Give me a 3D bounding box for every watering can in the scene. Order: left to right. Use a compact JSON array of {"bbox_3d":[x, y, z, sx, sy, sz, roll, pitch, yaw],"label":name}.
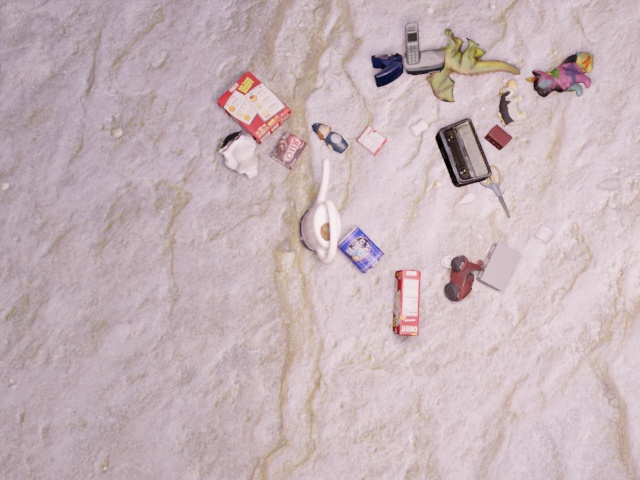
[{"bbox_3d":[0.005,-0.088,1.748,0.104,0.222,0.350,0,81,-22],"label":"watering can"}]

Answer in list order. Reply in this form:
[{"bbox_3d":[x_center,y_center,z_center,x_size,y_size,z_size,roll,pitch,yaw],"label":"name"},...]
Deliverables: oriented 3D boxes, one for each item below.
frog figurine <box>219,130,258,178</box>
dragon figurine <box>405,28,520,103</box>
[{"bbox_3d":[-0.276,-0.303,1.836,0.139,0.123,0.157,-51,124,-15],"label":"frog figurine"},{"bbox_3d":[0.511,-0.626,1.917,0.411,0.123,0.241,30,100,4],"label":"dragon figurine"}]
